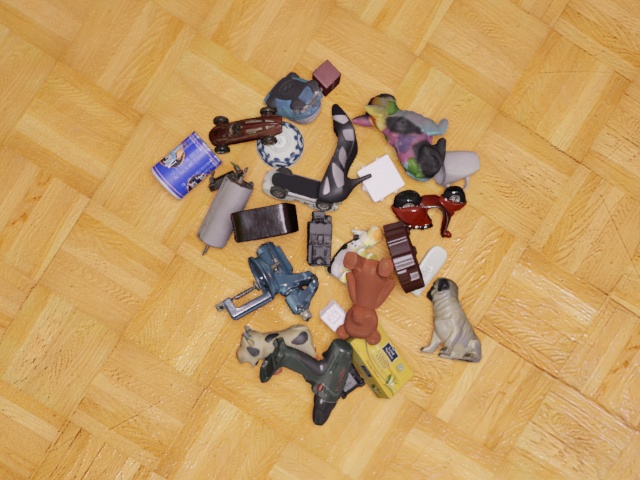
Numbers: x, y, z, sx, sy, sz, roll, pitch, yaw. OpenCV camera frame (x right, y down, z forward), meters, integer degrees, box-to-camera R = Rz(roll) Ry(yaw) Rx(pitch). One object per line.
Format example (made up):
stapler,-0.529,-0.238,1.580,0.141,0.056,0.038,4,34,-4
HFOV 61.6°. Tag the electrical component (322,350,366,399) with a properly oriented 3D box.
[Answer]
electrical component,0.053,0.329,1.353,0.075,0.048,0.119,-32,93,-1

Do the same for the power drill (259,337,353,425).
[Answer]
power drill,-0.035,0.326,1.271,0.207,0.086,0.232,23,105,-11

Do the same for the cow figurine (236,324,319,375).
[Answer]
cow figurine,-0.114,0.261,1.328,0.195,0.085,0.127,-18,98,1

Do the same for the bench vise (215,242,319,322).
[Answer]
bench vise,-0.131,0.128,1.297,0.241,0.129,0.223,-28,84,-18

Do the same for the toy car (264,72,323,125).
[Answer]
toy car,-0.050,-0.333,1.307,0.162,0.102,0.109,25,75,41

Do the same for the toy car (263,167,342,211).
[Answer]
toy car,-0.041,-0.124,1.331,0.202,0.056,0.073,15,63,-3

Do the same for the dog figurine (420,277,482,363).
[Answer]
dog figurine,0.345,0.201,1.343,0.172,0.121,0.190,25,70,-35

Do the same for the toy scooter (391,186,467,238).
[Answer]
toy scooter,0.273,-0.060,1.338,0.184,0.075,0.135,-6,120,12

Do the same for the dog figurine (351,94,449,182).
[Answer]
dog figurine,0.186,-0.251,1.289,0.219,0.108,0.191,15,72,-14

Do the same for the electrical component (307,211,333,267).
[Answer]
electrical component,-0.003,-0.004,1.312,0.058,0.115,0.134,2,91,-6

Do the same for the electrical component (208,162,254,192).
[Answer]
electrical component,-0.227,-0.144,1.340,0.102,0.045,0.078,-31,120,2

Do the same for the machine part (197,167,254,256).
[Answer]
machine part,-0.230,-0.069,1.303,0.079,0.079,0.243,27,103,-2

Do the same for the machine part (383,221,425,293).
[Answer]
machine part,0.203,0.040,1.284,0.056,0.179,0.179,-18,92,12

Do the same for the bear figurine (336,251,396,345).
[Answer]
bear figurine,0.099,0.137,1.233,0.120,0.132,0.195,14,80,16

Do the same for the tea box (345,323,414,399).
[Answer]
tea box,0.141,0.295,1.329,0.098,0.068,0.169,-38,92,-26

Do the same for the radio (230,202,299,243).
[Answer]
radio,-0.123,-0.041,1.252,0.131,0.229,0.073,-10,91,3

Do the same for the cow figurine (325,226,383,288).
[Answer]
cow figurine,0.086,0.030,1.336,0.068,0.098,0.167,36,87,-43

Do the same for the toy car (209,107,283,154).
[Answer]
toy car,-0.184,-0.265,1.299,0.202,0.053,0.089,-4,81,26

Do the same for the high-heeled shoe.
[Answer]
high-heeled shoe,0.028,-0.209,1.312,0.145,0.086,0.249,-21,70,-1

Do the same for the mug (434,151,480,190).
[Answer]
mug,0.345,-0.174,1.338,0.107,0.081,0.109,-15,89,-11
